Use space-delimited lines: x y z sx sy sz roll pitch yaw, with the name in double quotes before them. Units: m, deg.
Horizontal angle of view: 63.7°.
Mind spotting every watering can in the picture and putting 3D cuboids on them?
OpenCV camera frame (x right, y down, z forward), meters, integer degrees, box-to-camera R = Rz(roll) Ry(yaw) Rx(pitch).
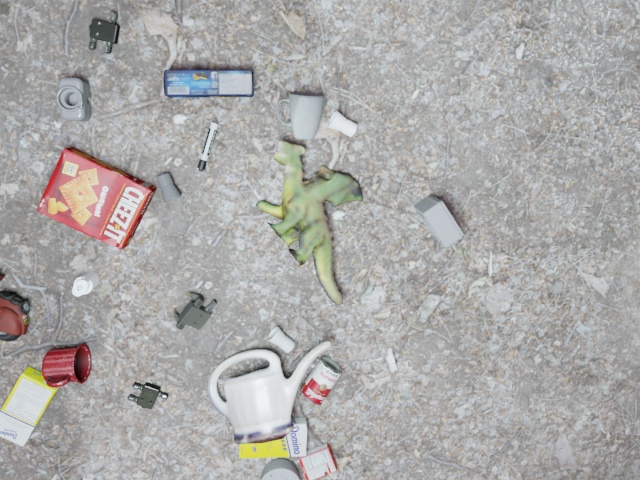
"watering can" -0.117 0.379 1.278 0.346 0.226 0.103 -15 -10 13

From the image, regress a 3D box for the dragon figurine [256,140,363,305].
"dragon figurine" 0.004 -0.063 1.253 0.244 0.407 0.123 -40 14 -6
